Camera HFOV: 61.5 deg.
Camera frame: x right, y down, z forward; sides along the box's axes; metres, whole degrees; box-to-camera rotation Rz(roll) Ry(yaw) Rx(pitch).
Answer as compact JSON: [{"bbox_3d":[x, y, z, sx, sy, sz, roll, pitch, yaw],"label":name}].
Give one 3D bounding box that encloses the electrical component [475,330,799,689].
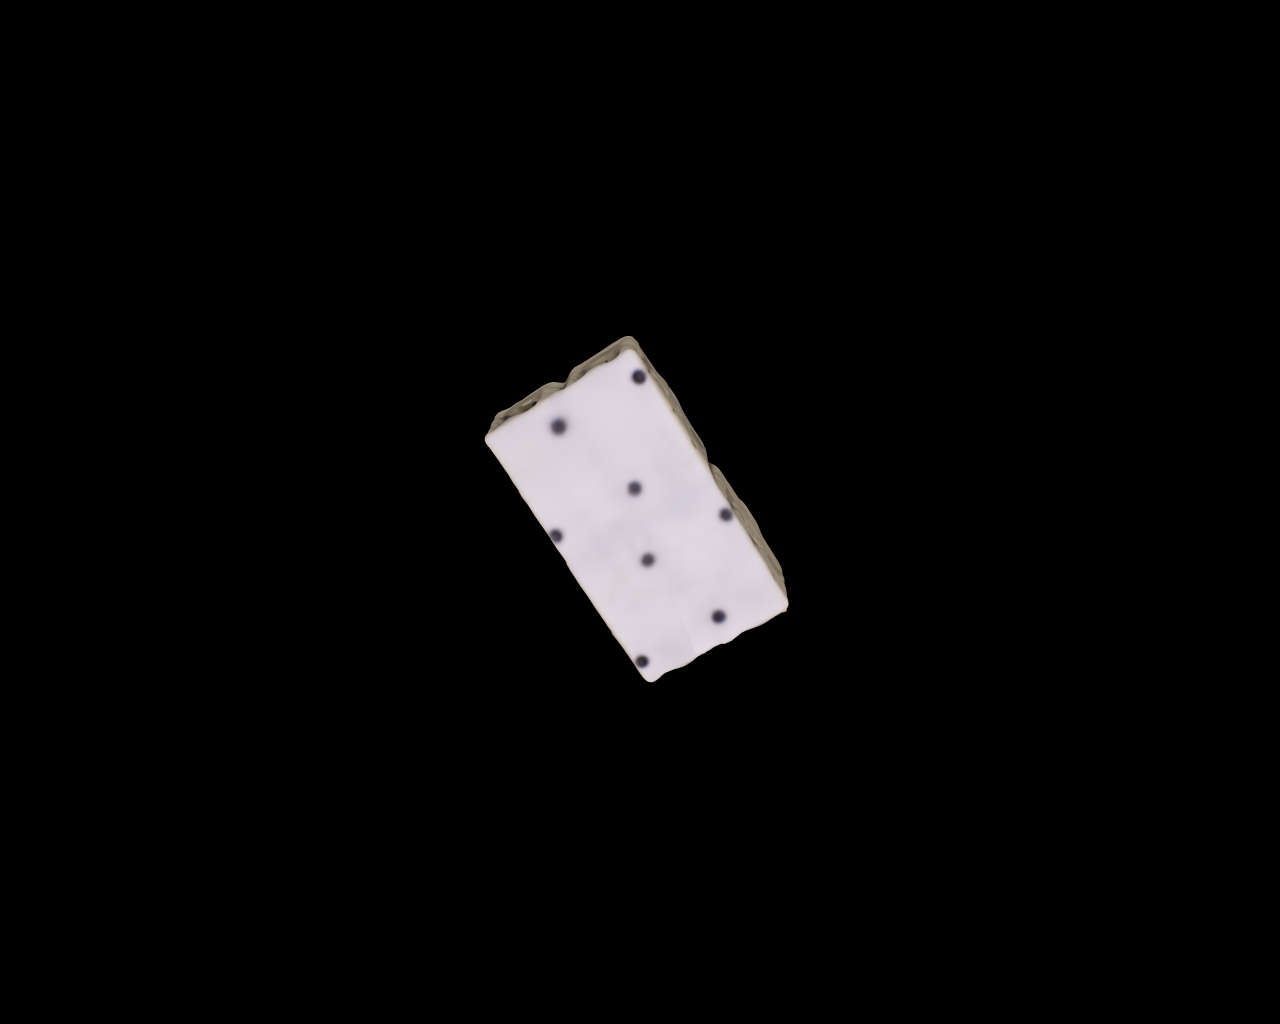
[{"bbox_3d":[0.001,-0.003,0.650,0.105,0.186,0.060,-30,15,9],"label":"electrical component"}]
